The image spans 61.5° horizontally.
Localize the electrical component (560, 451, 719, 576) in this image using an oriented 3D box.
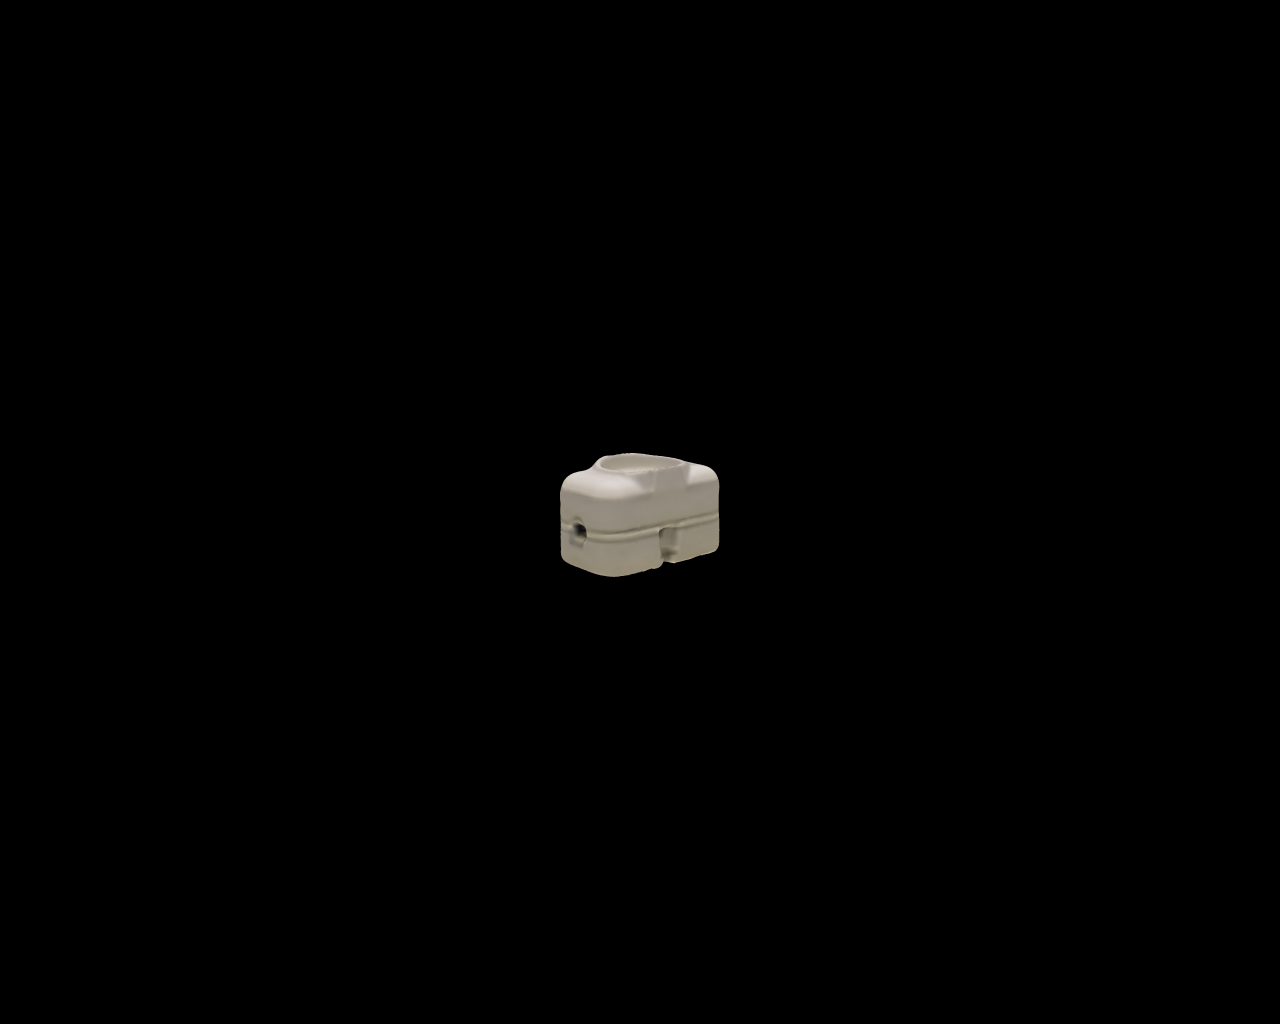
[{"bbox_3d":[0.001,-0.003,0.650,0.095,0.059,0.054,-11,18,-37],"label":"electrical component"}]
